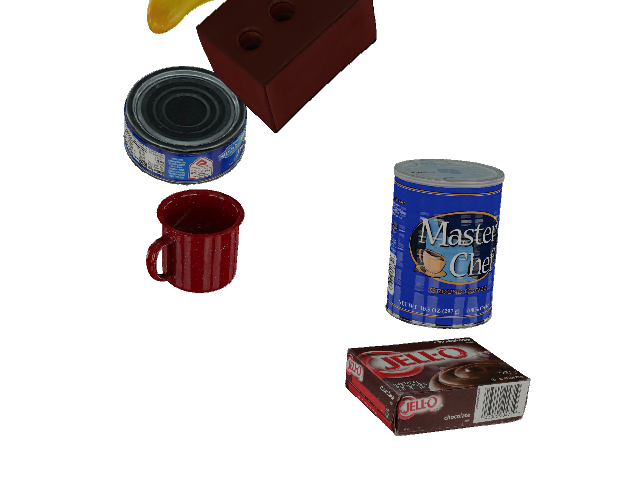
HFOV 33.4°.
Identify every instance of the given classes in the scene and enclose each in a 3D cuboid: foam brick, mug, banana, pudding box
[{"bbox_3d":[-0.016,-0.107,0.554,0.053,0.078,0.051,43,-9,18],"label":"foam brick"},{"bbox_3d":[-0.138,0.007,1.148,0.093,0.081,0.117,30,41,31],"label":"mug"},{"bbox_3d":[-0.100,-0.234,1.004,0.197,0.070,0.037,-22,-28,-46],"label":"banana"},{"bbox_3d":[0.087,0.108,0.810,0.113,0.039,0.090,-1,17,-24],"label":"pudding box"}]

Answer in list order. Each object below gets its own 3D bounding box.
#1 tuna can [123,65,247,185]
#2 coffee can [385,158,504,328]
[{"bbox_3d":[-0.094,-0.082,0.743,0.086,0.086,0.034,0,-38,-9],"label":"tuna can"},{"bbox_3d":[0.116,0.001,1.010,0.103,0.140,0.103,2,15,-1],"label":"coffee can"}]
